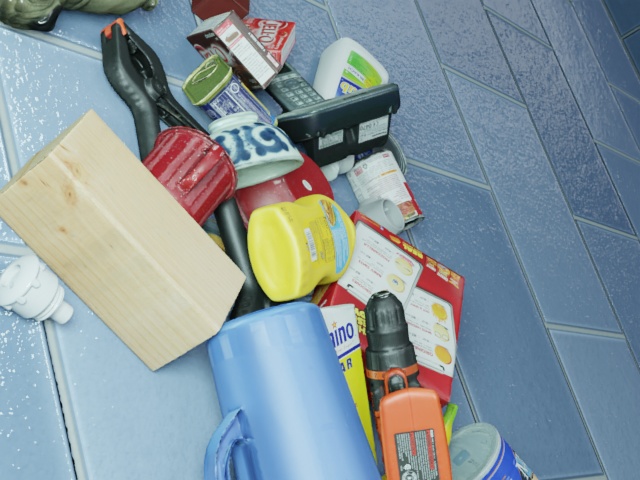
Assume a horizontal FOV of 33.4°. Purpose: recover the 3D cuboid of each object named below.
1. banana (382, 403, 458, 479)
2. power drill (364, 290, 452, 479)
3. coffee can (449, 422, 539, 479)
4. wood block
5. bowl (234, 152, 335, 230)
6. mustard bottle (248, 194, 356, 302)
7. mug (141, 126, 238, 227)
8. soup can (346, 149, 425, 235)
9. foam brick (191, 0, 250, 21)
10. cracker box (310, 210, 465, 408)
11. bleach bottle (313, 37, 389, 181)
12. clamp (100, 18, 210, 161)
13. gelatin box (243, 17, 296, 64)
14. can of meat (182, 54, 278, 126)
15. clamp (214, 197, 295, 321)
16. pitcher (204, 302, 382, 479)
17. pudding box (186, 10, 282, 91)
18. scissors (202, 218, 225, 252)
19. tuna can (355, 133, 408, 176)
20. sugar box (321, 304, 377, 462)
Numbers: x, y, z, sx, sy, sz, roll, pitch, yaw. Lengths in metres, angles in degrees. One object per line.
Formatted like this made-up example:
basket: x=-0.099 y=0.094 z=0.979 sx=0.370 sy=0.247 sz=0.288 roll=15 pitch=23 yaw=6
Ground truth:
banana: x=0.087 y=0.246 z=1.131 sx=0.197 sy=0.037 sz=0.069 roll=-34 pitch=126 yaw=-46
power drill: x=0.077 y=0.150 z=0.996 sx=0.187 sy=0.057 sz=0.184 roll=-95 pitch=175 yaw=-82
coffee can: x=0.200 y=0.292 z=1.216 sx=0.140 sy=0.103 sz=0.102 roll=48 pitch=32 yaw=-18
wood block: x=-0.173 y=0.002 z=0.935 sx=0.206 sy=0.090 sz=0.090 roll=48 pitch=32 yaw=-17
bowl: x=-0.033 y=-0.051 z=1.225 sx=0.162 sy=0.055 sz=0.162 roll=36 pitch=37 yaw=-33
mustard bottle: x=-0.008 y=0.001 z=1.126 sx=0.191 sy=0.058 sz=0.096 roll=-19 pitch=95 yaw=-65
mug: x=-0.129 y=-0.051 z=1.000 sx=0.093 sy=0.117 sz=0.081 roll=46 pitch=47 yaw=-14
soup can: x=0.084 y=-0.059 z=1.392 sx=0.068 sy=0.069 sz=0.102 roll=-10 pitch=71 yaw=-58
foam brick: x=-0.123 y=-0.306 z=1.323 sx=0.053 sy=0.051 sz=0.078 roll=35 pitch=38 yaw=-37
cracker box: x=0.073 y=0.086 z=1.213 sx=0.164 sy=0.072 sz=0.213 roll=32 pitch=37 yaw=-11
bleach bottle: x=0.030 y=-0.162 z=1.413 sx=0.102 sy=0.068 sz=0.250 roll=41 pitch=37 yaw=-25
clamp: x=-0.181 y=-0.144 z=1.106 sx=0.171 sy=0.039 sz=0.120 roll=56 pitch=25 yaw=-11
gelatin box: x=-0.074 y=-0.245 z=1.320 sx=0.089 sy=0.073 sz=0.030 roll=-70 pitch=166 yaw=-53
can of meat: x=-0.100 y=-0.151 z=1.187 sx=0.084 sy=0.057 sz=0.102 roll=45 pitch=3 yaw=-27
clamp: x=-0.063 y=0.064 z=1.082 sx=0.164 sy=0.036 sz=0.210 roll=46 pitch=35 yaw=-40
pitcher: x=-0.026 y=0.184 z=0.926 sx=0.149 sy=0.145 sz=0.243 roll=65 pitch=8 yaw=-79
pudding box: x=-0.100 y=-0.215 z=1.228 sx=0.090 sy=0.114 sz=0.039 roll=46 pitch=76 yaw=-19
scissors: x=-0.145 y=-0.016 z=1.066 sx=0.201 sy=0.016 sz=0.096 roll=14 pitch=52 yaw=-50
tuna can: x=0.082 y=-0.117 z=1.475 sx=0.086 sy=0.034 sz=0.086 roll=36 pitch=37 yaw=-34
sugar box: x=0.004 y=0.155 z=1.046 sx=0.093 sy=0.048 sz=0.176 roll=-6 pitch=89 yaw=-48
